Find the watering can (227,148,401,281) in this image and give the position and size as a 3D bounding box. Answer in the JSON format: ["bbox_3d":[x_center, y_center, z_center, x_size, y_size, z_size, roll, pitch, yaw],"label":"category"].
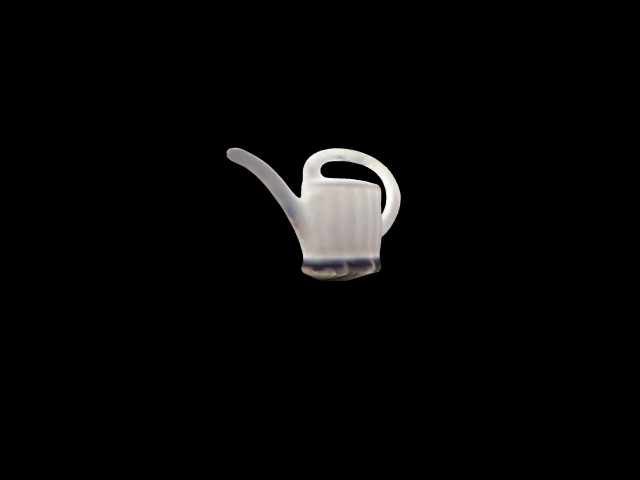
[{"bbox_3d":[0.003,-0.043,0.850,0.348,0.225,0.104,0,-2,-36],"label":"watering can"}]
